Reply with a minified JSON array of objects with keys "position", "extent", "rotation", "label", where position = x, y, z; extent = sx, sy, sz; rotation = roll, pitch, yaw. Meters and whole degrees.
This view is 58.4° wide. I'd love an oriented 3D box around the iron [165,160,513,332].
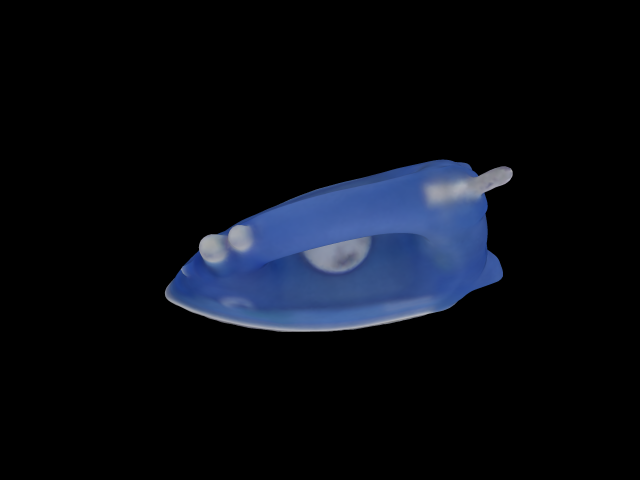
[{"position":[0.004,0.001,0.400],"extent":[0.258,0.141,0.118],"rotation":[-13,74,-3],"label":"iron"}]
